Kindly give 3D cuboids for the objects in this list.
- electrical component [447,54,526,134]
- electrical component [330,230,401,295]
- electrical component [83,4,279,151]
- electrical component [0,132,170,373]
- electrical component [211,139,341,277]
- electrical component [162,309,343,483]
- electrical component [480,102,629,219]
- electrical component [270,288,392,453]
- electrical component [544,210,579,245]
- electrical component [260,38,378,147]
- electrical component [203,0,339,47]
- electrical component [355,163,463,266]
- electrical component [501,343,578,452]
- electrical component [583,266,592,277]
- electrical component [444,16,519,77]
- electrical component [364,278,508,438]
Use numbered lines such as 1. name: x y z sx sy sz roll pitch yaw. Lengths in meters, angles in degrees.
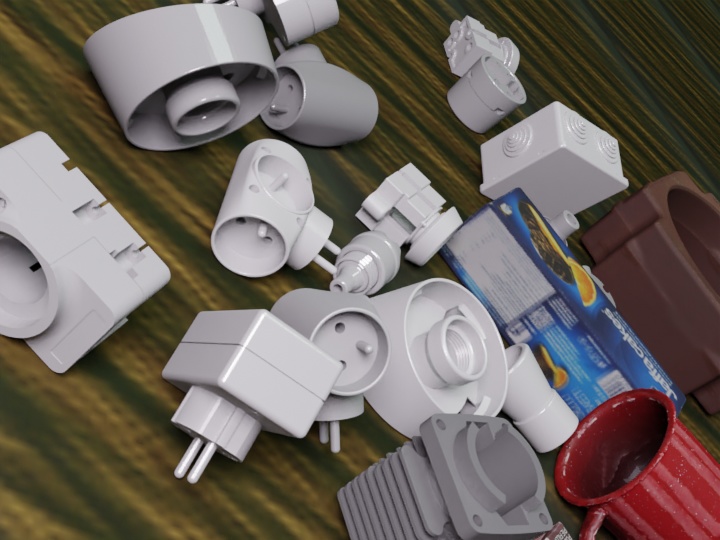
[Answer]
1. electrical component: 0.110 -0.153 0.944 0.055 0.047 0.055 32 35 -27
2. electrical component: 0.000 0.000 0.656 0.035 0.035 0.061 50 34 0
3. electrical component: -0.097 -0.111 0.596 0.099 0.099 0.064 -3 65 -53
4. electrical component: -0.139 -0.007 0.472 0.089 0.050 0.055 48 31 -4
5. electrical component: -0.042 -0.027 0.620 0.079 0.044 0.077 37 34 -21
6. electrical component: -0.060 0.062 0.486 0.047 0.083 0.075 37 72 -21
7. electrical component: 0.158 -0.086 0.886 0.100 0.100 0.048 23 53 -36
8. electrical component: -0.016 0.053 0.552 0.044 0.077 0.079 -4 97 -19
9. electrical component: 0.140 -0.021 0.827 0.048 0.062 0.048 32 36 -27
10. electrical component: -0.036 -0.127 0.737 0.077 0.043 0.079 1 55 -51
11. electrical component: -0.072 -0.195 0.743 0.138 0.074 0.052 57 -10 50
12. electrical component: 0.036 -0.036 0.729 0.055 0.048 0.066 44 30 4
13. electrical component: 0.111 0.086 0.699 0.065 0.044 0.044 50 31 -9
14. electrical component: 0.170 0.035 0.828 0.044 0.044 0.065 0 61 -52
15. electrical component: 0.115 -0.200 1.003 0.055 0.048 0.066 18 42 -30
16. electrical component: 0.040 0.054 0.643 0.099 0.064 0.099 24 54 -37
